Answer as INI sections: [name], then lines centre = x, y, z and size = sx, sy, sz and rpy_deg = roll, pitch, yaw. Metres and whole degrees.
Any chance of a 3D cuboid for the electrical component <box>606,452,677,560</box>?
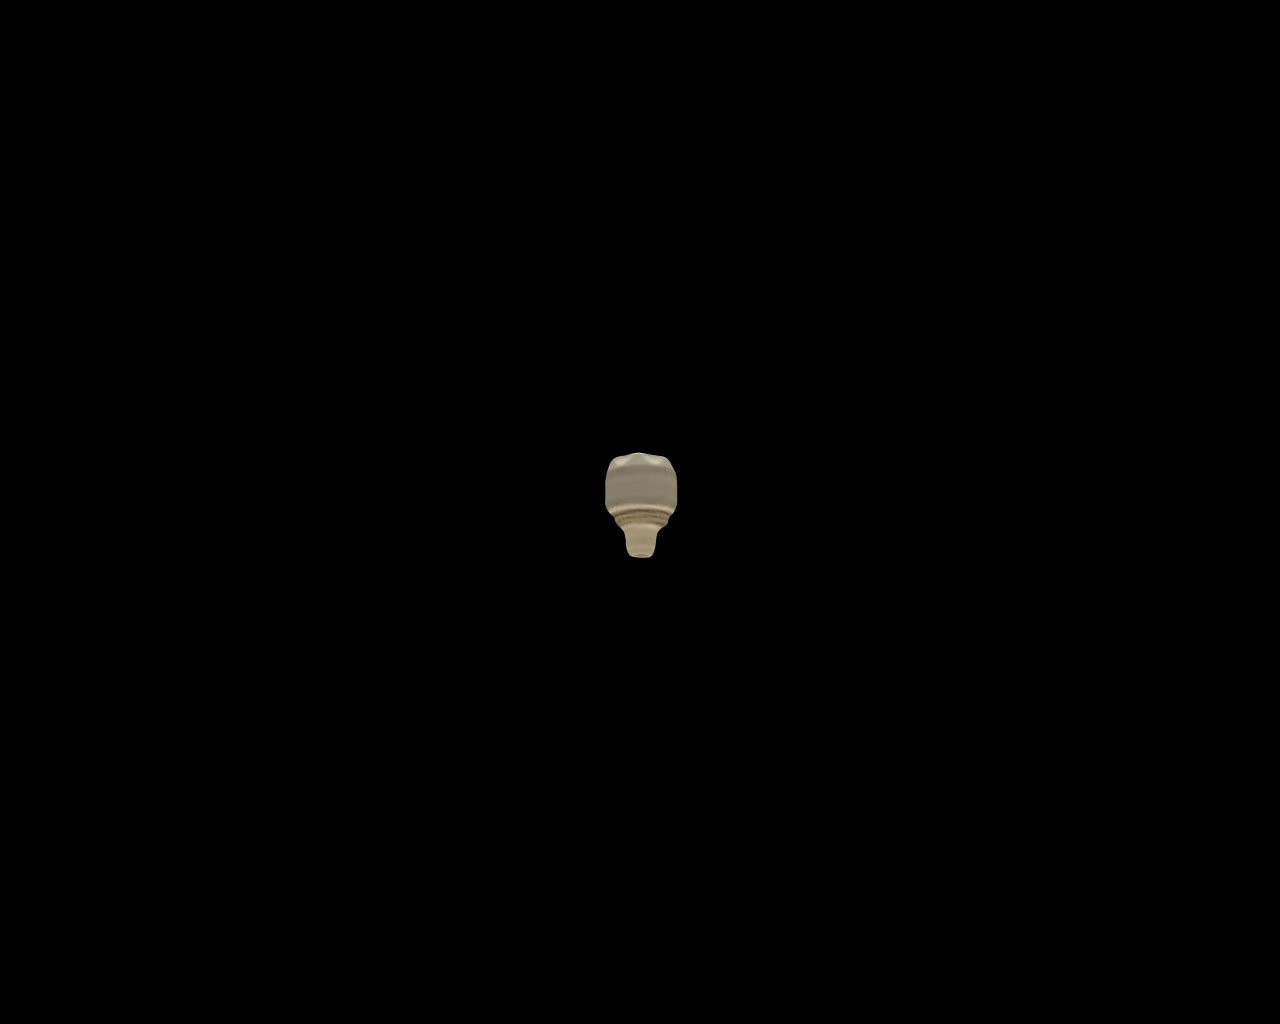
[electrical component]
centre = 0.001, -0.003, 0.650
size = 0.043, 0.062, 0.043
rpy_deg = 0, -13, 0
